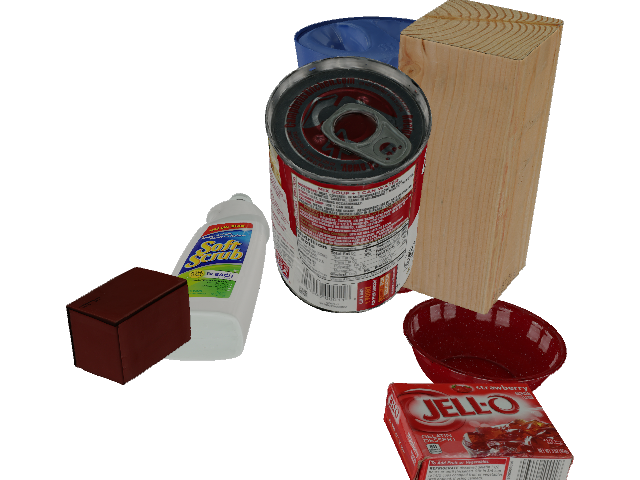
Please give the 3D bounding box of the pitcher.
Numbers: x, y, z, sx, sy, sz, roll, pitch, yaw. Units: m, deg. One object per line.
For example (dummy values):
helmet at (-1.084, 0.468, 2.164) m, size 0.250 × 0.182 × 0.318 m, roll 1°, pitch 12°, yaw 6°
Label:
pitcher at (0.048, -0.084, 1.003) m, size 0.149 × 0.243 × 0.145 m, roll -19°, pitch 32°, yaw -31°

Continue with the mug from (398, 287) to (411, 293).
mug at (0.094, 0.009, 1.229) m, size 0.117 × 0.081 × 0.093 m, roll 3°, pitch 25°, yaw -5°

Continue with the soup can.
soup can at (0.011, -0.021, 0.472) m, size 0.068 × 0.068 × 0.102 m, roll 0°, pitch -36°, yaw 0°

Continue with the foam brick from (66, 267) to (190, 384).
foam brick at (-0.140, 0.061, 0.790) m, size 0.053 × 0.051 × 0.078 m, roll 14°, pitch 29°, yaw 32°

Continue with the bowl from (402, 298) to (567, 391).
bowl at (0.159, 0.116, 1.061) m, size 0.162 × 0.055 × 0.162 m, roll 5°, pitch 26°, yaw -3°

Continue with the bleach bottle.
bleach bottle at (-0.114, 0.027, 1.173) m, size 0.102 × 0.068 × 0.250 m, roll 0°, pitch 35°, yaw 6°

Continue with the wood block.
wood block at (0.110, -0.062, 0.796) m, size 0.091 × 0.206 × 0.090 m, roll 19°, pitch 36°, yaw 25°

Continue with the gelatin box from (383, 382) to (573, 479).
gelatin box at (0.087, 0.111, 0.604) m, size 0.089 × 0.030 × 0.073 m, roll 3°, pitch 25°, yaw -12°
